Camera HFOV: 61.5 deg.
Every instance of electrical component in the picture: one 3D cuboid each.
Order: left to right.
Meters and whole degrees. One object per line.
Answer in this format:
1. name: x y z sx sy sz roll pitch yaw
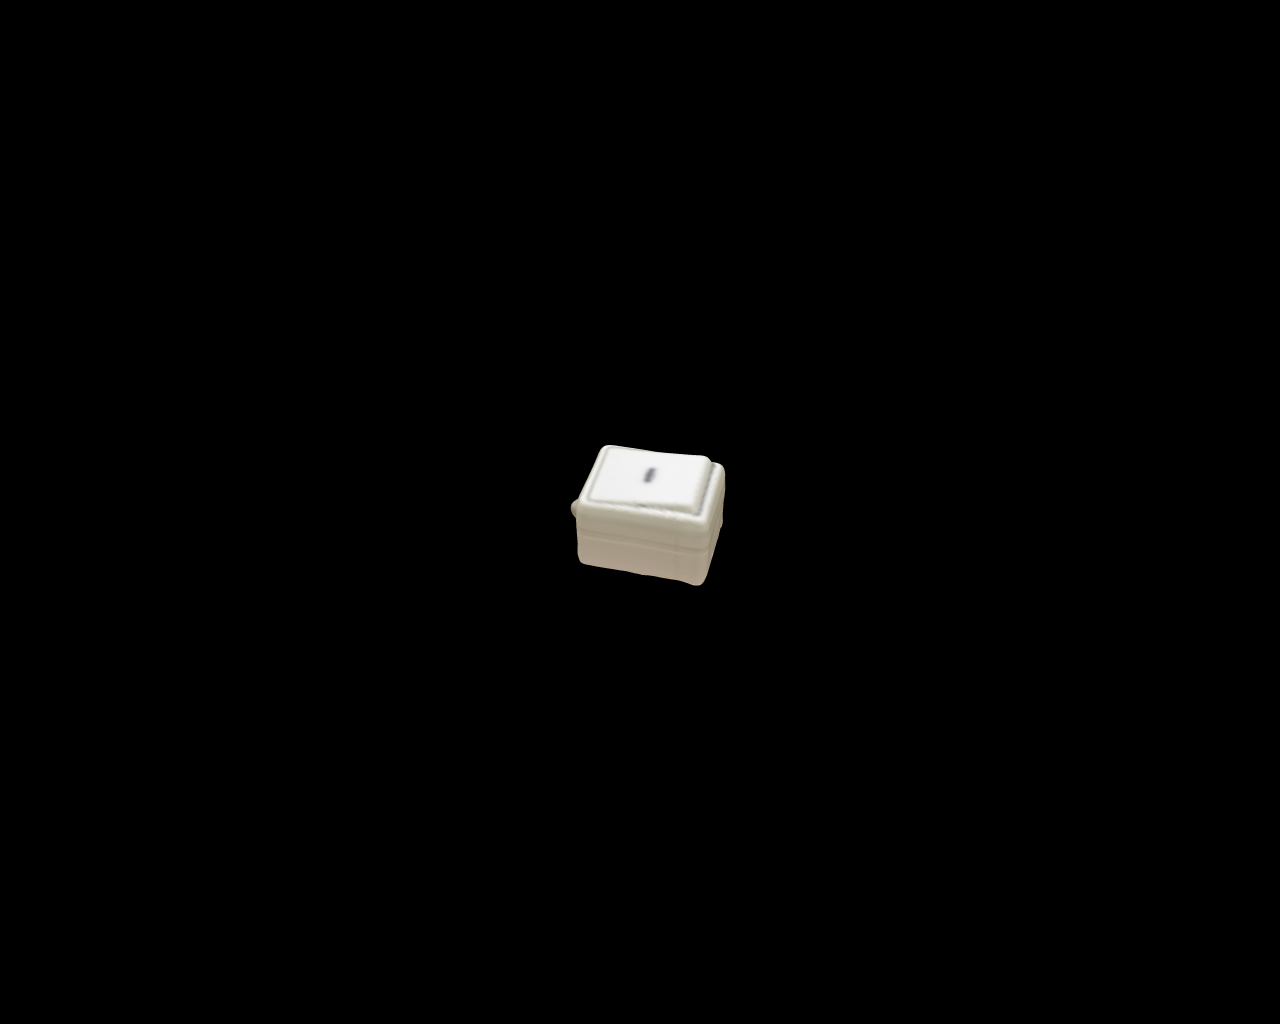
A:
1. electrical component: 0.001 -0.003 0.650 0.096 0.061 0.062 10 43 11
